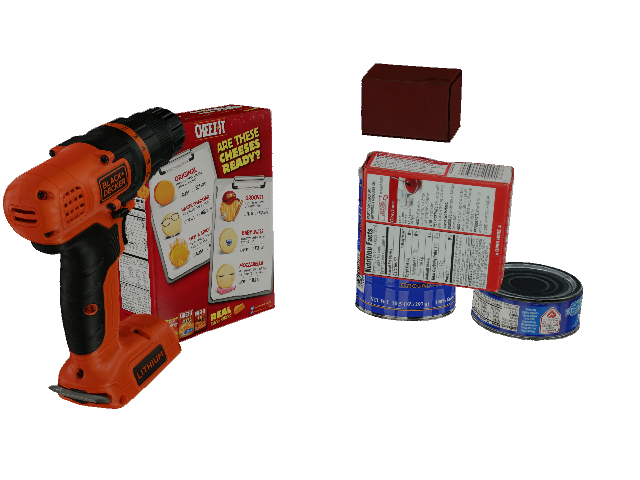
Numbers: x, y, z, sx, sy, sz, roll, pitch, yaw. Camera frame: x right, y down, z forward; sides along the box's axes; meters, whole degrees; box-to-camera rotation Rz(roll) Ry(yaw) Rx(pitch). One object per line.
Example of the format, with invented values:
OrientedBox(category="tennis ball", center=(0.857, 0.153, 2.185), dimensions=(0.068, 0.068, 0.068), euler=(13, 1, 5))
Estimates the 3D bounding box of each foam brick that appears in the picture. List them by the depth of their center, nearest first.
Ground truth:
OrientedBox(category="foam brick", center=(0.077, -0.117, 0.906), dimensions=(0.078, 0.051, 0.053), euler=(7, 25, 17))

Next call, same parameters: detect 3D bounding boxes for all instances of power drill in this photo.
OrientedBox(category="power drill", center=(-0.146, 0.010, 0.765), dimensions=(0.057, 0.188, 0.184), euler=(7, 26, 24))

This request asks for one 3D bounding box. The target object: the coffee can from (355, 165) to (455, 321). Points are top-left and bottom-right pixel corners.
OrientedBox(category="coffee can", center=(0.087, -0.002, 1.068), dimensions=(0.103, 0.140, 0.103), euler=(1, 14, 0))

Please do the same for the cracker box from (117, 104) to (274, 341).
OrientedBox(category="cracker box", center=(-0.125, -0.018, 1.061), dimensions=(0.072, 0.214, 0.163), euler=(13, 21, 41))

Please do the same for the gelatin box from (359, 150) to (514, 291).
OrientedBox(category="gelatin box", center=(0.069, -0.012, 0.645), dimensions=(0.089, 0.073, 0.030), euler=(7, 29, 13))

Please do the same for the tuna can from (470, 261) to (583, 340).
OrientedBox(category="tuna can", center=(0.163, 0.046, 0.843), dimensions=(0.086, 0.034, 0.086), euler=(2, 19, -1))
